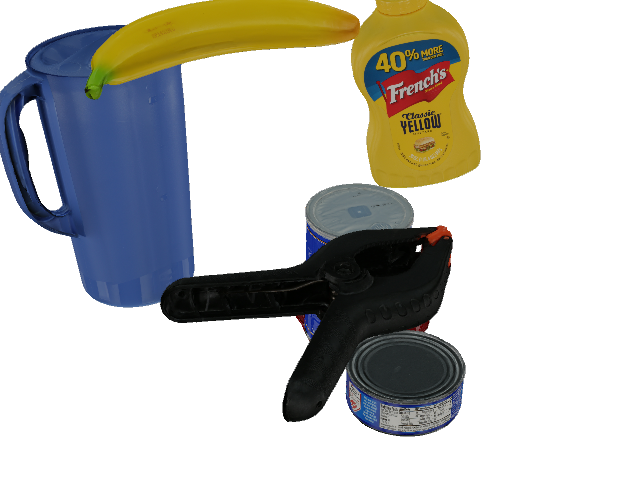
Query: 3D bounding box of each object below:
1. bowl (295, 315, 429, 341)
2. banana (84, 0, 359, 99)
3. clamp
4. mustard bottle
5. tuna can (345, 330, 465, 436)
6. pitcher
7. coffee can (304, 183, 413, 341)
[{"bbox_3d":[0.047,0.106,1.267,0.162,0.055,0.162,4,24,-2],"label":"bowl"},{"bbox_3d":[-0.073,-0.134,0.722,0.197,0.070,0.037,-19,-37,-20],"label":"banana"},{"bbox_3d":[0.013,0.037,0.574,0.171,0.039,0.120,-19,44,-25],"label":"clamp"},{"bbox_3d":[0.076,-0.138,0.881,0.096,0.191,0.058,-10,35,4],"label":"mustard bottle"},{"bbox_3d":[0.061,0.102,0.771,0.086,0.034,0.086,0,31,0],"label":"tuna can"},{"bbox_3d":[-0.189,-0.061,0.965,0.149,0.243,0.145,0,29,6],"label":"pitcher"},{"bbox_3d":[0.036,0.030,1.043,0.103,0.140,0.103,1,33,-1],"label":"coffee can"}]
